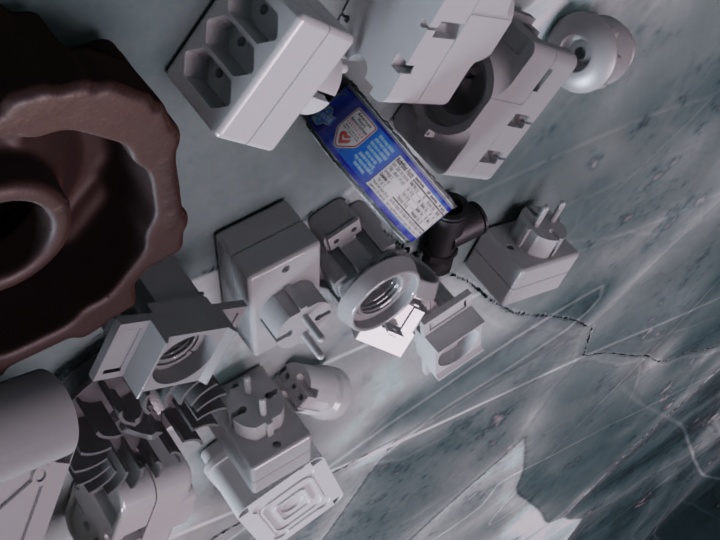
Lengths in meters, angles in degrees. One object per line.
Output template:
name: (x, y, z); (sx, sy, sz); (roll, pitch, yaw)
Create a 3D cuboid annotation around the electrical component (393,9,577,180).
electrical component: (0.067, -0.100, 0.601); (0.056, 0.050, 0.089); (0, 133, -51)

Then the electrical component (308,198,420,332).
electrical component: (0.000, 0.000, 0.662); (0.058, 0.057, 0.078); (-34, 152, -10)

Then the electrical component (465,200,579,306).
electrical component: (0.128, -0.021, 0.799); (0.066, 0.047, 0.076); (-15, 144, -38)

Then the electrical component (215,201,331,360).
electrical component: (-0.042, 0.019, 0.617); (0.047, 0.075, 0.083); (-28, 151, -21)

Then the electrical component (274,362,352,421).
electrical component: (-0.035, 0.086, 0.770); (0.040, 0.040, 0.046); (-48, 146, 16)

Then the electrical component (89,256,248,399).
electrical component: (-0.106, 0.027, 0.565); (0.081, 0.063, 0.042); (-7, 138, -47)

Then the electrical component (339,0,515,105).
electrical component: (0.036, -0.129, 0.519); (0.056, 0.050, 0.089); (-7, 139, -46)

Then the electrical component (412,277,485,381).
electrical component: (0.055, 0.037, 0.778); (0.042, 0.063, 0.081); (-31, 151, -14)

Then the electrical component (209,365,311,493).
electrical component: (-0.069, 0.096, 0.713); (0.047, 0.065, 0.076); (-28, 151, -21)

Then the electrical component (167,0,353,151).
electrical component: (-0.034, -0.093, 0.490); (0.065, 0.047, 0.077); (-50, 151, 20)

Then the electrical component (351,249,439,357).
electrical component: (0.022, 0.019, 0.722); (0.048, 0.066, 0.055); (23, 110, -22)

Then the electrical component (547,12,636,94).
electrical component: (0.147, -0.134, 0.657); (0.062, 0.048, 0.048); (-18, 146, -47)

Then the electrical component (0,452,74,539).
electrical component: (-0.210, 0.121, 0.537); (0.109, 0.056, 0.108); (28, 79, -61)

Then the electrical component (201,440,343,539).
electrical component: (-0.066, 0.156, 0.817); (0.078, 0.057, 0.113); (-34, 152, -10)

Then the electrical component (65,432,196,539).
electrical component: (-0.149, 0.148, 0.705); (0.059, 0.053, 0.095); (-15, 144, -39)

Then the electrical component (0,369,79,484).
electrical component: (-0.172, 0.076, 0.477); (0.081, 0.043, 0.043); (-20, 148, -45)
